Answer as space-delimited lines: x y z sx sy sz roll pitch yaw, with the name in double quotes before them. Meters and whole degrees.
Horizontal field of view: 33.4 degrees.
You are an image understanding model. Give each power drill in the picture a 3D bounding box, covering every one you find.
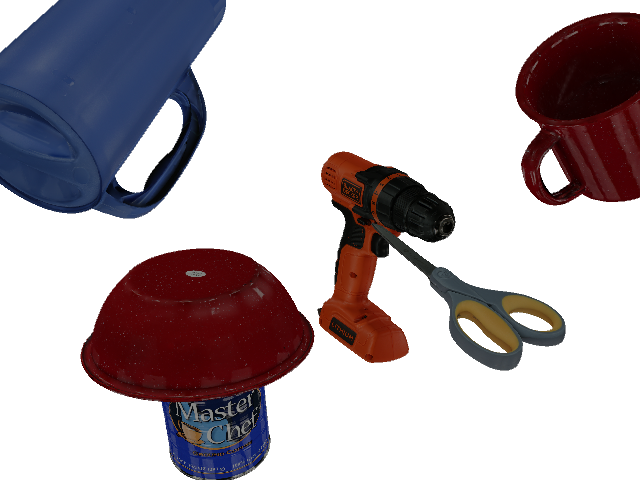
"power drill" 0.059 0.020 1.044 0.057 0.188 0.185 -6 23 -31

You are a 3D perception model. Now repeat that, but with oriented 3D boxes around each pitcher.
"pitcher" -0.169 -0.141 0.880 0.145 0.242 0.149 11 -40 25

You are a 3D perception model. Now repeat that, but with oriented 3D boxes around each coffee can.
"coffee can" -0.104 0.147 1.034 0.103 0.140 0.103 -2 34 1

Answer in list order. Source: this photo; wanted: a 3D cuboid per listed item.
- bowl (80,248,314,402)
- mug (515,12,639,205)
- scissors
"bowl" -0.085 0.047 0.732 0.162 0.055 0.162 -2 22 1
"mug" 0.169 -0.069 0.650 0.093 0.117 0.081 31 -16 49
"scissors" 0.116 0.034 0.829 0.096 0.016 0.202 -4 32 -17
